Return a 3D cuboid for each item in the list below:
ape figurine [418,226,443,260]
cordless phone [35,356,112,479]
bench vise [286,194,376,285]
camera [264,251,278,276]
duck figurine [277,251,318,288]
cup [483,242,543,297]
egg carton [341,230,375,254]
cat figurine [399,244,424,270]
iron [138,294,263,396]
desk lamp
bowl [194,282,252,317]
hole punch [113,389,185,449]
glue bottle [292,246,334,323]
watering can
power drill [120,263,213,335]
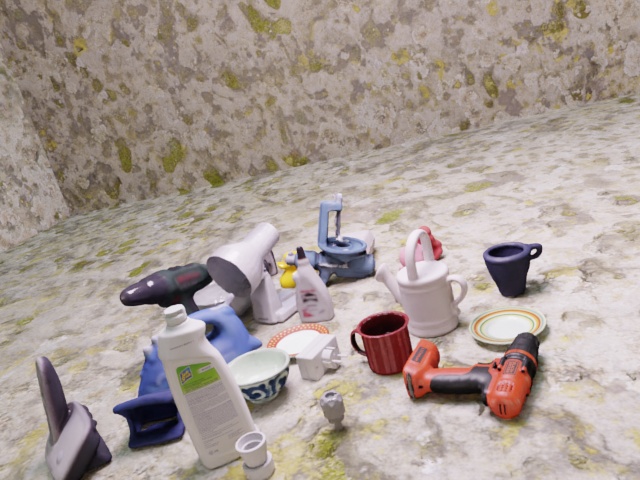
[{"bbox_3d":[0.257,0.010,1.391,0.077,0.092,0.076,-14,17,3],"label":"ape figurine"},{"bbox_3d":[-0.423,0.288,0.932,0.094,0.185,0.147,-27,21,-33],"label":"cordless phone"},{"bbox_3d":[0.016,0.008,1.382,0.207,0.220,0.121,-18,18,-11],"label":"bench vise"},{"bbox_3d":[-0.191,0.075,1.546,0.143,0.101,0.136,-16,17,-3],"label":"camera"},{"bbox_3d":[-0.062,0.069,1.483,0.104,0.086,0.077,-16,17,-2],"label":"duck figurine"},{"bbox_3d":[0.386,0.058,1.131,0.118,0.095,0.091,-16,17,-3],"label":"cup"},{"bbox_3d":[0.089,0.026,1.519,0.107,0.069,0.150,-10,18,17],"label":"egg carton"},{"bbox_3d":[0.199,0.058,1.248,0.067,0.118,0.128,-4,21,32],"label":"cat figurine"},{"bbox_3d":[-0.250,0.211,1.102,0.259,0.141,0.118,-24,20,-27],"label":"iron"},{"bbox_3d":[-0.137,0.081,1.291,0.117,0.214,0.204,0,23,39],"label":"desk lamp"},{"bbox_3d":[-0.226,0.152,1.378,0.167,0.075,0.167,-13,17,5],"label":"bowl"},{"bbox_3d":[-0.285,0.287,0.979,0.108,0.091,0.101,-14,17,3],"label":"hole punch"},{"bbox_3d":[-0.025,0.094,1.228,0.078,0.173,0.037,-10,18,16],"label":"glue bottle"},{"bbox_3d":[0.186,0.076,1.074,0.172,0.194,0.101,-10,18,16],"label":"watering can"},{"bbox_3d":[-0.300,0.153,1.210,0.075,0.209,0.230,-4,21,32],"label":"power drill"}]
